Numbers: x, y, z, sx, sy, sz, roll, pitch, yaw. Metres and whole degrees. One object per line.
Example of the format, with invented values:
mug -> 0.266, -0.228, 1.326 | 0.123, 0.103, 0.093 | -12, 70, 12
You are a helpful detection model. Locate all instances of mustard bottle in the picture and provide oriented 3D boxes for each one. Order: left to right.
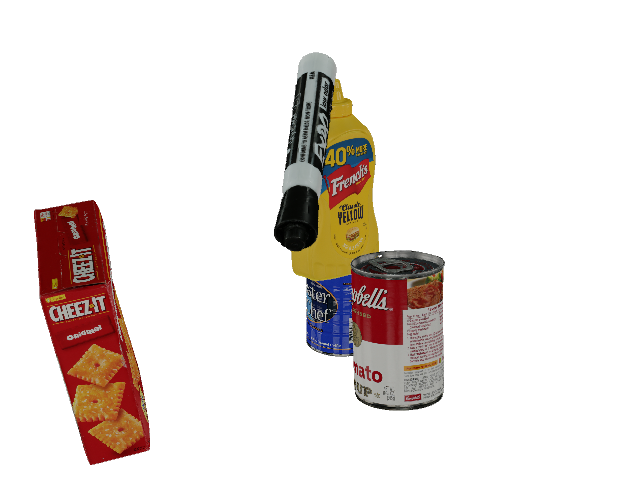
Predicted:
mustard bottle -> 0.013, -0.062, 1.047 | 0.096, 0.192, 0.058 | -16, 22, -37

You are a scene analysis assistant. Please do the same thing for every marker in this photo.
marker -> -0.006, -0.042, 0.487 | 0.020, 0.121, 0.020 | 3, -43, 3

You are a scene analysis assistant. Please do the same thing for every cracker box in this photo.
cracker box -> -0.231, 0.091, 1.082 | 0.072, 0.214, 0.164 | -12, 34, -10

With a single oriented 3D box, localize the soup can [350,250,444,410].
soup can -> 0.057, 0.064, 0.779 | 0.068, 0.102, 0.068 | -2, 14, 0

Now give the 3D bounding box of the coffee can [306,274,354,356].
coffee can -> 0.030, 0.079, 1.517 | 0.103, 0.140, 0.103 | 0, 22, 0
